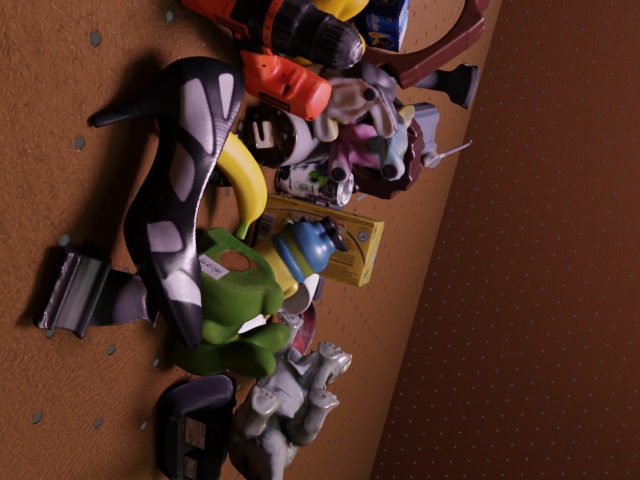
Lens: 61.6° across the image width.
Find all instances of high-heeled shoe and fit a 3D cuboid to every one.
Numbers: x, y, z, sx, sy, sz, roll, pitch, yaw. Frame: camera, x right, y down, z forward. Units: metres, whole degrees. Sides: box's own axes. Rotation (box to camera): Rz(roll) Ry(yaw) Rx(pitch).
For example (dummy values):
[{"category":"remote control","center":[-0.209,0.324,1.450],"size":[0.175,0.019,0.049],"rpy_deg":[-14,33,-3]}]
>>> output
[{"category":"high-heeled shoe","center":[-0.106,-0.036,0.492],"size":[0.145,0.086,0.248],"rpy_deg":[-22,105,-27]}]

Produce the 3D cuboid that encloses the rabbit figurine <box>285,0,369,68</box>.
[{"category":"rabbit figurine","center":[0.004,-0.272,0.632],"size":[0.173,0.122,0.162],"rpy_deg":[-53,-138,43]}]

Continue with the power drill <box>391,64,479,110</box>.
[{"category":"power drill","center":[0.159,-0.277,0.923],"size":[0.232,0.207,0.085],"rpy_deg":[-87,-178,-69]}]

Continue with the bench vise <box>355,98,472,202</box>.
[{"category":"bench vise","center":[0.147,-0.174,1.047],"size":[0.129,0.224,0.240],"rpy_deg":[-27,148,-32]}]

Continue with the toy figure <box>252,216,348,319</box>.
[{"category":"toy figure","center":[-0.054,0.028,0.714],"size":[0.180,0.082,0.089],"rpy_deg":[-32,132,4]}]

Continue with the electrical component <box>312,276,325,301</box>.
[{"category":"electrical component","center":[-0.009,0.049,1.004],"size":[0.075,0.048,0.119],"rpy_deg":[-21,126,-66]}]

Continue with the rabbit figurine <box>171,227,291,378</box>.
[{"category":"rabbit figurine","center":[-0.112,0.094,0.635],"size":[0.121,0.159,0.170],"rpy_deg":[-60,175,-60]}]

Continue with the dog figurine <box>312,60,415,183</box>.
[{"category":"dog figurine","center":[0.073,-0.173,0.754],"size":[0.219,0.109,0.191],"rpy_deg":[-61,139,-57]}]

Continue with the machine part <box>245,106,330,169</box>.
[{"category":"machine part","center":[-0.030,-0.142,0.737],"size":[0.243,0.079,0.079],"rpy_deg":[-29,133,-65]}]

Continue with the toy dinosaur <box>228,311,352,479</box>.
[{"category":"toy dinosaur","center":[-0.058,0.234,0.710],"size":[0.405,0.131,0.192],"rpy_deg":[-51,163,-66]}]

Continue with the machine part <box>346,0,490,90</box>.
[{"category":"machine part","center":[0.119,-0.333,0.753],"size":[0.201,0.201,0.087],"rpy_deg":[-33,173,12]}]

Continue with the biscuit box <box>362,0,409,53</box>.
[{"category":"biscuit box","center":[0.112,-0.375,0.903],"size":[0.202,0.063,0.059],"rpy_deg":[-22,129,-81]}]

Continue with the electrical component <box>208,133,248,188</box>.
[{"category":"electrical component","center":[-0.108,-0.095,0.635],"size":[0.094,0.021,0.063],"rpy_deg":[-11,117,-60]}]

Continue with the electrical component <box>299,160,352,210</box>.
[{"category":"electrical component","center":[0.007,-0.085,0.923],"size":[0.134,0.058,0.114],"rpy_deg":[-54,152,-45]}]

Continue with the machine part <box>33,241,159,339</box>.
[{"category":"machine part","center":[-0.196,0.049,0.496],"size":[0.138,0.039,0.084],"rpy_deg":[34,68,-69]}]

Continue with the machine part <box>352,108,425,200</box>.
[{"category":"machine part","center":[0.097,-0.154,0.947],"size":[0.056,0.180,0.179],"rpy_deg":[-49,150,-44]}]

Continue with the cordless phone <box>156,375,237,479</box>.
[{"category":"cordless phone","center":[-0.149,0.231,0.753],"size":[0.184,0.089,0.146],"rpy_deg":[-59,159,-65]}]

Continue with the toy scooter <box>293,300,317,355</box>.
[{"category":"toy scooter","center":[-0.050,0.151,0.937],"size":[0.184,0.075,0.135],"rpy_deg":[-53,154,-52]}]

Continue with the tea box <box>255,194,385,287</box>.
[{"category":"tea box","center":[-0.002,-0.002,0.786],"size":[0.068,0.170,0.098],"rpy_deg":[-10,116,-74]}]
